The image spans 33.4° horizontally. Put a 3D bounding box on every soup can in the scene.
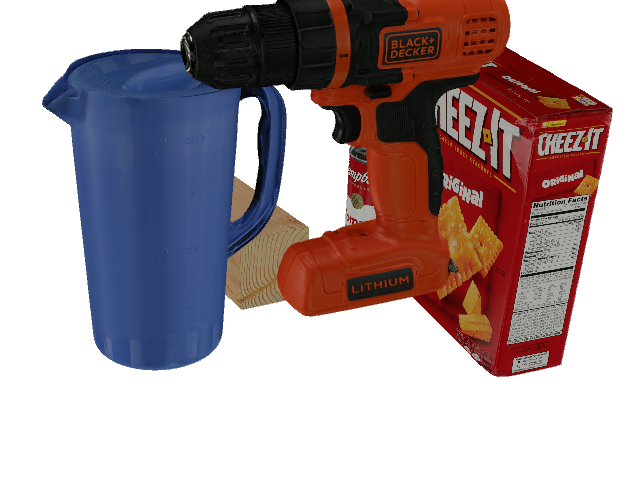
[{"bbox_3d":[0.063,-0.053,1.197,0.068,0.102,0.068,2,27,-1],"label":"soup can"}]

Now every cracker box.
[{"bbox_3d":[0.129,-0.028,0.819,0.072,0.214,0.164,-10,31,-23],"label":"cracker box"}]

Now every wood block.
[{"bbox_3d":[-0.102,-0.003,1.295,0.090,0.090,0.206,-11,25,-27],"label":"wood block"}]

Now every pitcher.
[{"bbox_3d":[-0.120,-0.025,0.853,0.149,0.243,0.144,12,27,18],"label":"pitcher"}]

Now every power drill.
[{"bbox_3d":[0.014,-0.050,0.603,0.184,0.188,0.057,-9,33,-17],"label":"power drill"}]
